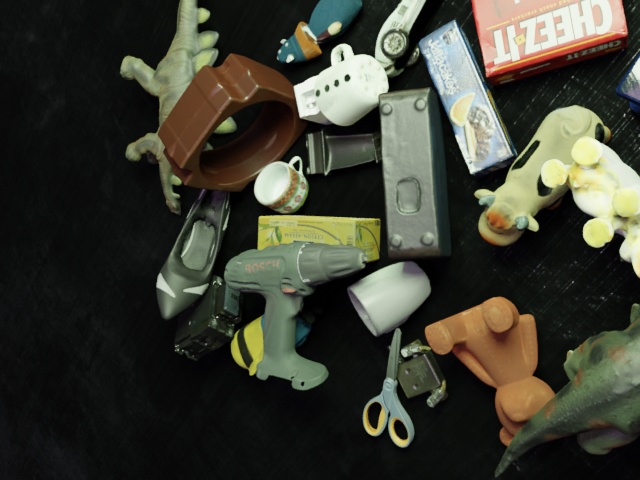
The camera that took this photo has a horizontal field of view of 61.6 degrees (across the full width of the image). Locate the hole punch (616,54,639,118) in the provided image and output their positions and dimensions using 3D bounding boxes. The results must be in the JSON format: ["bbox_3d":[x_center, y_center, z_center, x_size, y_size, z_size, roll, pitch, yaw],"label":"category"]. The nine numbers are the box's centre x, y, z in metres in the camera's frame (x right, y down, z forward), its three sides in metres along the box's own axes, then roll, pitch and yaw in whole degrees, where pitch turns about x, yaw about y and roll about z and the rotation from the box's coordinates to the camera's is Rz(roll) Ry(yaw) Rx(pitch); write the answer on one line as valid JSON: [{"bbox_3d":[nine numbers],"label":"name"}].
[{"bbox_3d":[0.403,-0.178,0.580,0.116,0.092,0.142,43,110,41],"label":"hole punch"}]

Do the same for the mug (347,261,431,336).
[{"bbox_3d":[0.109,0.087,0.783,0.107,0.109,0.081,-31,36,-6],"label":"mug"}]

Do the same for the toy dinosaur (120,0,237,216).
[{"bbox_3d":[-0.242,-0.269,0.952,0.199,0.105,0.470,11,108,21],"label":"toy dinosaur"}]

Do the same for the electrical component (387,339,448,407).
[{"bbox_3d":[0.147,0.195,0.794,0.078,0.045,0.102,-25,81,27],"label":"electrical component"}]

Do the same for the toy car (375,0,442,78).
[{"bbox_3d":[0.136,-0.323,0.747,0.056,0.073,0.201,35,109,19],"label":"toy car"}]

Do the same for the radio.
[{"bbox_3d":[0.131,-0.085,0.731,0.073,0.131,0.229,-5,91,20],"label":"radio"}]

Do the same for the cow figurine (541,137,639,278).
[{"bbox_3d":[0.315,-0.028,0.557,0.068,0.098,0.167,-47,58,37],"label":"cow figurine"}]

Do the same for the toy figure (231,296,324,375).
[{"bbox_3d":[-0.075,0.153,0.898,0.180,0.082,0.089,-47,60,28],"label":"toy figure"}]

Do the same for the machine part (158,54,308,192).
[{"bbox_3d":[-0.131,-0.174,0.835,0.201,0.201,0.087,-47,69,23],"label":"machine part"}]

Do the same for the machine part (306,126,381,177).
[{"bbox_3d":[0.038,-0.140,0.837,0.139,0.039,0.084,2,90,31],"label":"machine part"}]

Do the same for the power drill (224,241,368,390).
[{"bbox_3d":[-0.034,0.104,0.771,0.232,0.086,0.207,3,107,31],"label":"power drill"}]

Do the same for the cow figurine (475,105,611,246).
[{"bbox_3d":[0.268,-0.074,0.661,0.086,0.127,0.195,41,109,24],"label":"cow figurine"}]

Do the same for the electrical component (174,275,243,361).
[{"bbox_3d":[-0.193,0.132,0.945,0.134,0.058,0.115,-35,40,27],"label":"electrical component"}]

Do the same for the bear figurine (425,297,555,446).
[{"bbox_3d":[0.239,0.177,0.697,0.120,0.132,0.196,-27,75,30],"label":"bear figurine"}]

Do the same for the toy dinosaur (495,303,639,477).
[{"bbox_3d":[0.344,0.120,0.563,0.405,0.192,0.131,-44,58,-5],"label":"toy dinosaur"}]

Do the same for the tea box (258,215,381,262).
[{"bbox_3d":[-0.002,-0.003,0.834,0.170,0.098,0.068,3,94,31],"label":"tea box"}]

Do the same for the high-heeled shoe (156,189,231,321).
[{"bbox_3d":[-0.203,0.007,0.901,0.086,0.249,0.145,21,133,-15],"label":"high-heeled shoe"}]

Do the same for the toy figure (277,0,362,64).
[{"bbox_3d":[-0.003,-0.324,0.835,0.057,0.064,0.154,42,123,-20],"label":"toy figure"}]

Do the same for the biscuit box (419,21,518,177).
[{"bbox_3d":[0.200,-0.189,0.727,0.059,0.063,0.202,-25,82,27],"label":"biscuit box"}]
